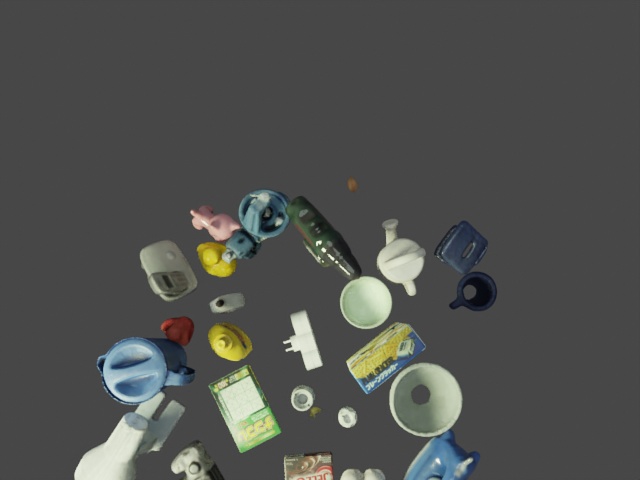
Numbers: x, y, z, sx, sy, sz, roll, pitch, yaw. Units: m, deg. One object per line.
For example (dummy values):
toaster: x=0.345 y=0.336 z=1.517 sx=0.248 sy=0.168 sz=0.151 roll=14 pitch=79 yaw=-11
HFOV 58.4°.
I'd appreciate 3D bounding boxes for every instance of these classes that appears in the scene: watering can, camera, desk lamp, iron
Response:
watering can: x=0.184 y=0.040 z=1.314 sx=0.101 sy=0.194 sz=0.173 roll=-40 pitch=84 yaw=-4
camera: x=-0.302 y=0.558 z=1.303 sx=0.137 sy=0.101 sz=0.143 roll=-33 pitch=84 yaw=-3
desk lamp: x=-0.416 y=0.443 z=1.260 sx=0.118 sy=0.213 sz=0.203 roll=31 pitch=85 yaw=4
iron: x=0.253 y=0.561 z=1.279 sx=0.118 sy=0.141 sz=0.258 roll=39 pitch=85 yaw=5

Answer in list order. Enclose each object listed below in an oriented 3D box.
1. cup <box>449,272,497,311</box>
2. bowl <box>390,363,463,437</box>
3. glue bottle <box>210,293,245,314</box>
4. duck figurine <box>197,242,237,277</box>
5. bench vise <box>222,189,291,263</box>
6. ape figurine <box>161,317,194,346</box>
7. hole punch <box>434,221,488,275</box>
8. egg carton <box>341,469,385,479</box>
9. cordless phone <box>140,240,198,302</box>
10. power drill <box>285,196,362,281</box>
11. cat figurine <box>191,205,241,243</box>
cup: x=0.350 y=0.130 z=1.353 sx=0.118 sy=0.095 sz=0.091 roll=-32 pitch=84 yaw=-3
bowl: x=0.242 y=0.367 z=1.336 sx=0.167 sy=0.075 sz=0.167 roll=0 pitch=83 yaw=0
glue bottle: x=-0.219 y=0.147 z=1.314 sx=0.078 sy=0.173 sz=0.037 roll=-20 pitch=83 yaw=-2
duck figurine: x=-0.250 y=0.044 z=1.370 sx=0.104 sy=0.086 sz=0.077 roll=37 pitch=85 yaw=4
bench vise: x=-0.141 y=-0.031 z=1.311 sx=0.121 sy=0.220 sz=0.207 roll=22 pitch=84 yaw=3
ape figurine: x=-0.337 y=0.216 z=1.347 sx=0.076 sy=0.092 sz=0.078 roll=-32 pitch=84 yaw=-3
hole punch: x=0.343 y=0.019 z=1.368 sx=0.101 sy=0.091 sz=0.109 roll=35 pitch=85 yaw=4
egg carton: x=0.099 y=0.602 z=1.311 sx=0.107 sy=0.069 sz=0.150 roll=-3 pitch=83 yaw=0
cordless phone: x=-0.363 y=0.068 z=1.318 sx=0.094 sy=0.185 sz=0.147 roll=-34 pitch=84 yaw=-3
power drill: x=0.012 y=0.005 z=1.312 sx=0.075 sy=0.208 sz=0.229 roll=-41 pitch=85 yaw=-4
cat figurine: x=-0.250 y=-0.040 z=1.364 sx=0.127 sy=0.118 sz=0.067 roll=29 pitch=84 yaw=4
